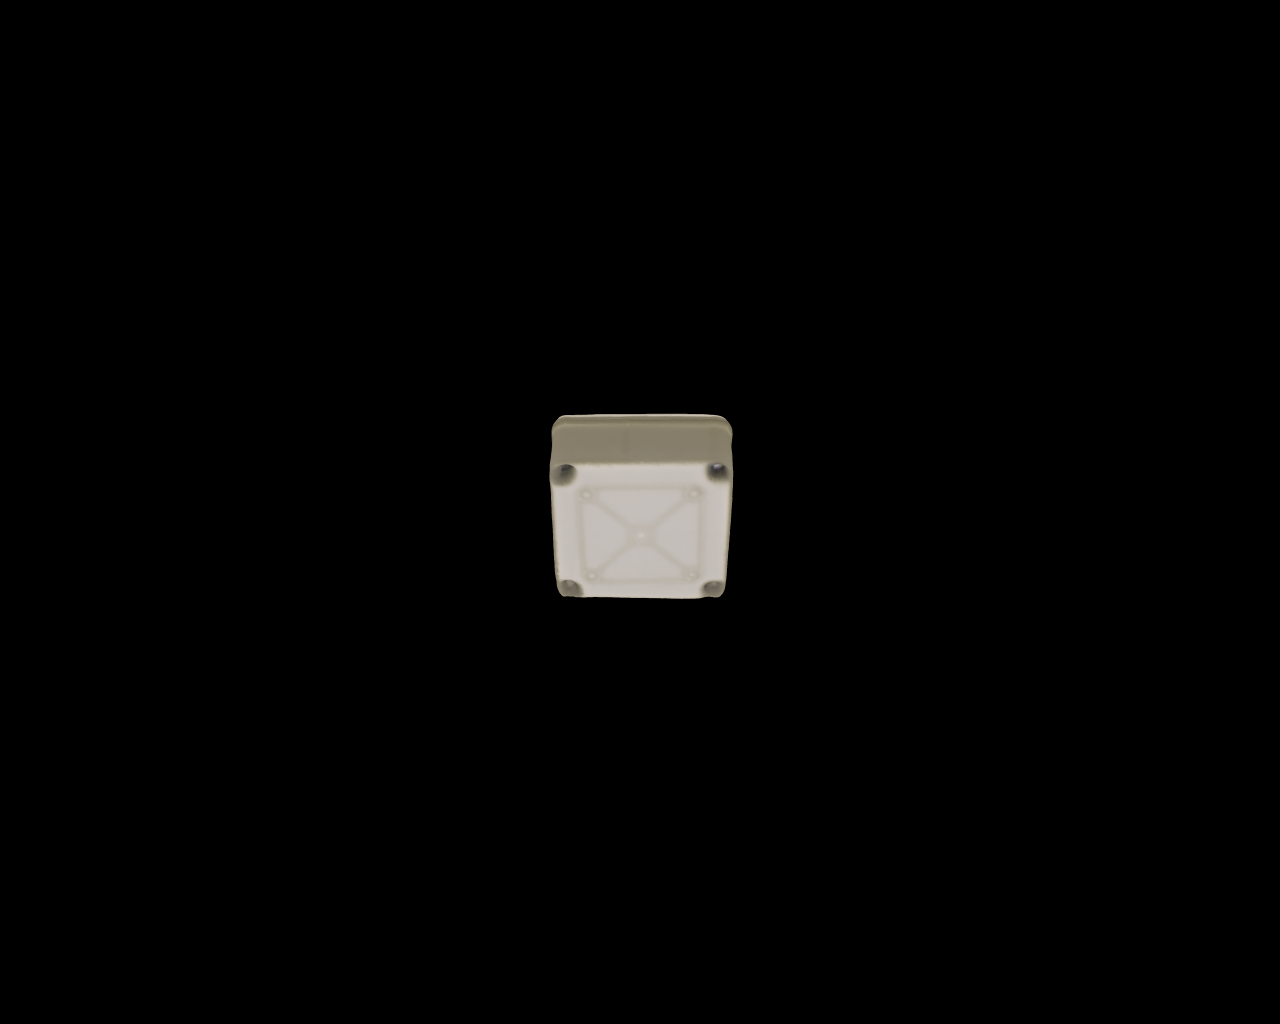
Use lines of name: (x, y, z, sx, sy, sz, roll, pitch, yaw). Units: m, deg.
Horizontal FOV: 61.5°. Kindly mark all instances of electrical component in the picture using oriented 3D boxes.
electrical component: (0.001, -0.003, 0.650, 0.109, 0.108, 0.056, 0, 37, 0)
